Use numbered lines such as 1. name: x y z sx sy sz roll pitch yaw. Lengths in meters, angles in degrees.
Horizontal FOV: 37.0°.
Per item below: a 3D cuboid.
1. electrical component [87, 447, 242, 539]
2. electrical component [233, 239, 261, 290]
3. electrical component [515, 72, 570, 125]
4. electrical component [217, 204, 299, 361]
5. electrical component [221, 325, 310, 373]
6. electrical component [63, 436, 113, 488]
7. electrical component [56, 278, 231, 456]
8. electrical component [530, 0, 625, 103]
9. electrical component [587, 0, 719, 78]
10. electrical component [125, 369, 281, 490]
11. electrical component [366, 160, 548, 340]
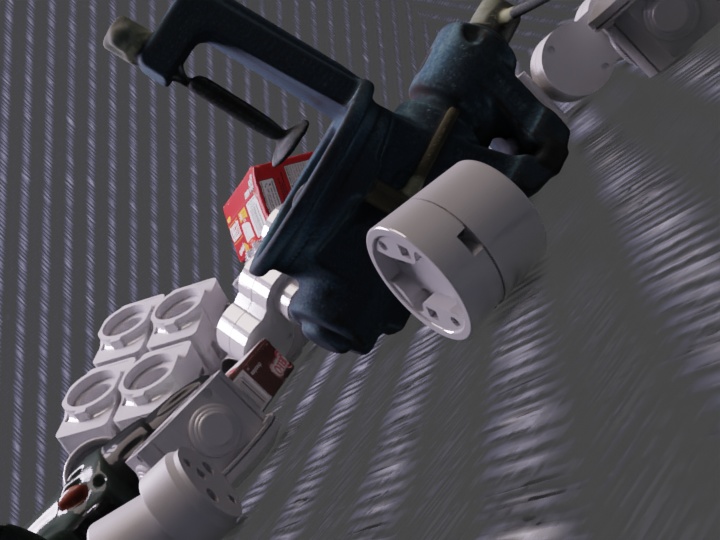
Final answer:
1. electrical component: -0.086 0.112 0.478 0.055 0.045 0.045 -44 3 5
2. electrical component: -0.061 0.011 0.979 0.048 0.100 0.100 -59 7 -16
3. electrical component: 0.108 -0.109 0.791 0.050 0.055 0.089 -44 3 -1
4. electrical component: -0.055 0.020 0.861 0.052 0.074 0.138 19 -82 -50
5. electrical component: -0.089 0.077 0.947 0.077 0.044 0.079 -47 4 -38
6. electrical component: -0.183 0.157 0.784 0.078 0.058 0.057 -44 -28 -24
7. electrical component: -0.180 0.087 0.932 0.105 0.060 0.186 -17 29 17
8. electrical component: 0.183 -0.176 0.747 0.138 0.052 0.074 -44 3 -1
9. electrical component: 0.169 -0.149 0.592 0.080 0.051 0.080 -44 3 3
10. electrical component: -0.087 0.099 0.599 0.080 0.051 0.080 -44 3 3
11. electrical component: 0.038 -0.009 0.413 0.047 0.055 0.055 -42 2 -19
